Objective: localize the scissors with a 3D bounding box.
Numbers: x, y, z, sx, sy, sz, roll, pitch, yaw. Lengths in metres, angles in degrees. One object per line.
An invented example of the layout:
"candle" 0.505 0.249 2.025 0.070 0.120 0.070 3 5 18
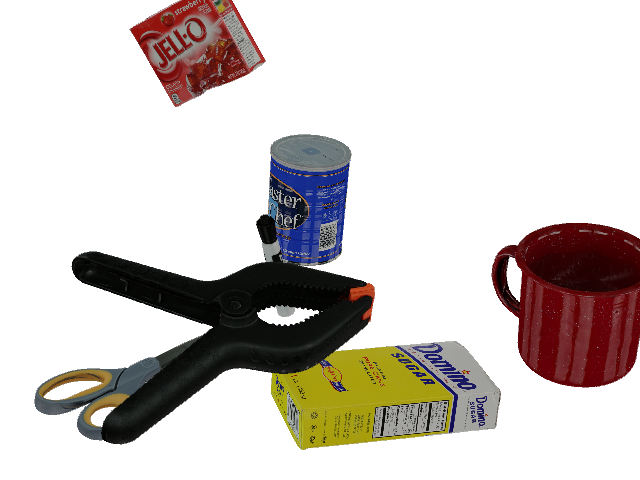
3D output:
"scissors" -0.150 0.126 0.944 0.201 0.016 0.096 -12 36 -34

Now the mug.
"mug" 0.168 0.042 0.733 0.117 0.081 0.093 22 38 35

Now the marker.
"marker" -0.046 0.026 1.087 0.020 0.121 0.020 -8 34 5

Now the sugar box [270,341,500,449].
"sugar box" 0.054 0.129 0.911 0.176 0.048 0.093 -6 25 -16

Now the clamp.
"clamp" -0.067 0.050 0.737 0.209 0.036 0.165 -12 46 -20

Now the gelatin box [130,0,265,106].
"gelatin box" -0.098 -0.154 0.843 0.089 0.073 0.030 -16 20 38

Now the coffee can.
"coffee can" -0.017 -0.053 1.376 0.103 0.140 0.103 4 28 -2
